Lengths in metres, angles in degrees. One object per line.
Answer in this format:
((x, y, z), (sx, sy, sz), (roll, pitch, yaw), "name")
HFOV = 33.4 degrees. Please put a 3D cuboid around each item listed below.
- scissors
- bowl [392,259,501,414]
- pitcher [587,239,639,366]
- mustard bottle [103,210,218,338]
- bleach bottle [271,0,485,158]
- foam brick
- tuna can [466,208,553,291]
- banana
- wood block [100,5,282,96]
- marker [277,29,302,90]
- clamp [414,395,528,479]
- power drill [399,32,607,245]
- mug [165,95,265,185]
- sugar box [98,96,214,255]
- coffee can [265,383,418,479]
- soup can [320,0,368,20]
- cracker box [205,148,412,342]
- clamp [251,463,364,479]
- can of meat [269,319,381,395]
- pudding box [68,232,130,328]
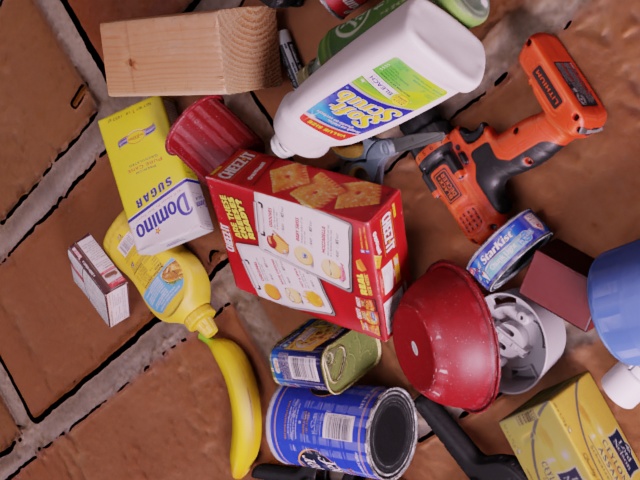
((0.071, -0.078, 1.101), (0.202, 0.016, 0.096), (21, 127, 55), "scissors")
((0.118, 0.104, 1.082), (0.162, 0.055, 0.162), (168, 90, -69), "bowl")
((0.349, 0.040, 0.883), (0.243, 0.148, 0.145), (-22, 91, 42), "pitcher")
((-0.192, 0.046, 1.348), (0.192, 0.058, 0.096), (50, 121, 17), "mustard bottle")
((0.040, -0.140, 1.058), (0.102, 0.068, 0.251), (32, 142, -24), "bleach bottle")
((0.240, 0.043, 1.021), (0.078, 0.052, 0.051), (32, 119, 27), "foam brick")
((0.184, 0.010, 1.034), (0.034, 0.085, 0.086), (48, 125, 15), "tuna can")
((-0.102, 0.206, 1.338), (0.070, 0.037, 0.198), (-5, 98, 51), "banana")
((-0.150, -0.214, 1.215), (0.207, 0.090, 0.091), (7, 107, 42), "wood block")
((-0.023, -0.175, 1.186), (0.020, 0.020, 0.121), (-23, 88, 39), "marker")
((0.173, 0.270, 1.122), (0.210, 0.036, 0.164), (21, 117, 47), "clamp")
((0.168, -0.114, 1.035), (0.188, 0.057, 0.184), (-42, 73, 38), "power drill")
((-0.121, -0.102, 1.242), (0.081, 0.093, 0.117), (43, 142, 15), "mug")
((-0.201, -0.079, 1.301), (0.093, 0.048, 0.176), (-22, 78, 17), "sugar box")
((0.024, 0.209, 1.197), (0.141, 0.102, 0.103), (1, 102, 37), "coffee can")
((0.044, -0.276, 1.063), (0.102, 0.068, 0.068), (-32, 81, 21), "soup can")
((-0.008, 0.001, 1.158), (0.214, 0.072, 0.164), (18, 136, 33), "cracker box")
((-0.003, 0.308, 1.285), (0.172, 0.039, 0.120), (-29, 85, 38), "clamp")
((0.005, 0.127, 1.192), (0.084, 0.101, 0.057), (0, 111, 39), "can of meat")
((-0.290, 0.055, 1.409), (0.090, 0.039, 0.113), (49, 159, 16), "pudding box")
